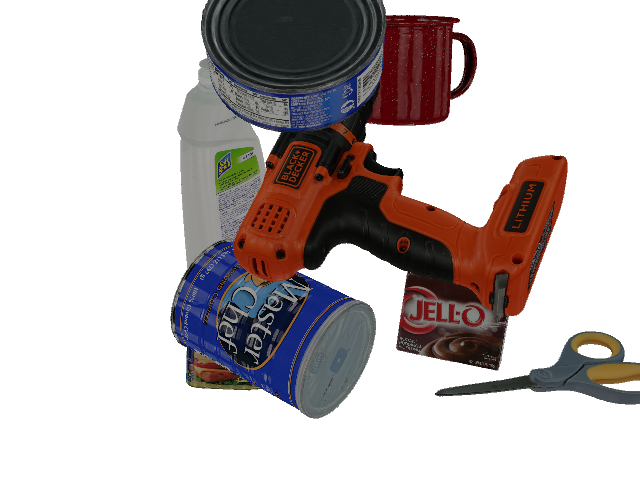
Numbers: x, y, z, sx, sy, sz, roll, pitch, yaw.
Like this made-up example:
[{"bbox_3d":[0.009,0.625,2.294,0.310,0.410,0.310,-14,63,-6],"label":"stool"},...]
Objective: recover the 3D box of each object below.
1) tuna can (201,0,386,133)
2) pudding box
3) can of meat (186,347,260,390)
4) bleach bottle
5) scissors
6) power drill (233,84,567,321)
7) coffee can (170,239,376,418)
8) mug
[{"bbox_3d":[-0.012,-0.093,0.504,0.086,0.086,0.034,0,-32,2],"label":"tuna can"},{"bbox_3d":[0.141,0.080,1.126,0.113,0.090,0.039,10,22,10],"label":"pudding box"},{"bbox_3d":[-0.106,0.125,1.236,0.102,0.084,0.057,3,13,0],"label":"can of meat"},{"bbox_3d":[-0.091,-0.063,1.055,0.068,0.251,0.102,26,42,33],"label":"bleach bottle"},{"bbox_3d":[0.185,0.104,0.885,0.201,0.016,0.096,4,29,-8],"label":"scissors"},{"bbox_3d":[0.058,-0.036,0.687,0.188,0.184,0.057,14,-31,18],"label":"power drill"},{"bbox_3d":[-0.039,0.072,0.893,0.140,0.103,0.102,25,12,29],"label":"coffee can"},{"bbox_3d":[0.075,-0.140,0.868,0.117,0.081,0.093,-8,17,-26],"label":"mug"}]
